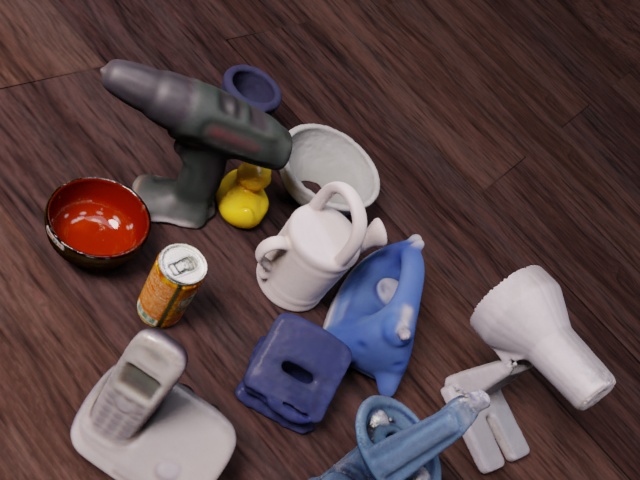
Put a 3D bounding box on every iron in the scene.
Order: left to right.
[{"bbox_3d":[0.097,0.069,0.770,0.119,0.141,0.258,29,46,-10],"label":"iron"}]

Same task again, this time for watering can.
[{"bbox_3d":[0.006,0.001,0.727,0.173,0.193,0.101,-30,76,-43],"label":"watering can"}]

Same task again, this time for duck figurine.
[{"bbox_3d":[-0.097,-0.075,0.794,0.078,0.086,0.104,16,50,-22],"label":"duck figurine"}]

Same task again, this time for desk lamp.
[{"bbox_3d":[0.262,0.167,0.749,0.118,0.213,0.203,-6,61,-35],"label":"desk lamp"}]

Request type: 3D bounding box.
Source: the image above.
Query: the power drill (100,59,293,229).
[{"bbox_3d":[-0.160,-0.105,0.692,0.230,0.208,0.075,8,53,-27],"label":"power drill"}]

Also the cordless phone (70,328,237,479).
[{"bbox_3d":[-0.138,0.161,0.522,0.148,0.184,0.094,33,46,-6],"label":"cordless phone"}]

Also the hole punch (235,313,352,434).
[{"bbox_3d":[-0.028,0.155,0.661,0.109,0.091,0.101,31,46,-9],"label":"hole punch"}]

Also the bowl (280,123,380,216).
[{"bbox_3d":[0.004,-0.094,0.881,0.168,0.074,0.167,17,50,-21],"label":"bowl"}]

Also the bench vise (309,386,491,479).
[{"bbox_3d":[0.075,0.234,0.577,0.121,0.219,0.208,40,45,1],"label":"bench vise"}]

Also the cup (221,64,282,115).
[{"bbox_3d":[-0.113,-0.191,0.866,0.092,0.094,0.117,3,56,-30],"label":"cup"}]
